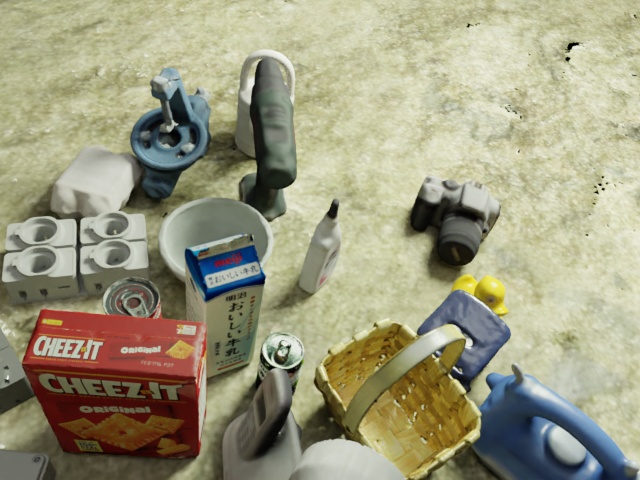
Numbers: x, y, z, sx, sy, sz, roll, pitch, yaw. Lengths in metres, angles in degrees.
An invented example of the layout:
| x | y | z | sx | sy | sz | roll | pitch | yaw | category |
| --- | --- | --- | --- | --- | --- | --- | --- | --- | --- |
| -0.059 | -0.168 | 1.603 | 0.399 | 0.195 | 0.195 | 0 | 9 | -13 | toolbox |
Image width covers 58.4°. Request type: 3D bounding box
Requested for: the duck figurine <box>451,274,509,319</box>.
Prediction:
| x | y | z | sx | sy | sz | roll | pitch | yaw | category |
| --- | --- | --- | --- | --- | --- | --- | --- | --- | --- |
| 0.250 | 0.088 | 0.876 | 0.078 | 0.086 | 0.104 | -12 | 53 | -20 | duck figurine |

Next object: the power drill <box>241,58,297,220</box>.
| x | y | z | sx | sy | sz | roll | pitch | yaw | category |
| --- | --- | --- | --- | --- | --- | --- | --- | --- | --- |
| -0.084 | -0.146 | 0.925 | 0.076 | 0.208 | 0.229 | -2 | 51 | -13 | power drill |

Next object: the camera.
| x | y | z | sx | sy | sz | roll | pitch | yaw | category |
| --- | --- | --- | --- | --- | --- | --- | --- | --- | --- |
| 0.227 | -0.035 | 0.966 | 0.143 | 0.101 | 0.137 | 20 | 49 | 5 | camera |

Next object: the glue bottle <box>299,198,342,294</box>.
| x | y | z | sx | sy | sz | roll | pitch | yaw | category |
| --- | --- | --- | --- | --- | --- | --- | --- | --- | --- |
| 0.008 | 0.003 | 0.840 | 0.037 | 0.173 | 0.078 | 27 | 50 | 12 | glue bottle |

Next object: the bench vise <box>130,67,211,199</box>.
| x | y | z | sx | sy | sz | roll | pitch | yaw | category |
| --- | --- | --- | --- | --- | --- | --- | --- | --- | --- |
| -0.242 | -0.204 | 0.934 | 0.121 | 0.220 | 0.207 | 4 | 49 | -8 | bench vise |

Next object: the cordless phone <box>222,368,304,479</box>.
| x | y | z | sx | sy | sz | roll | pitch | yaw | category |
| --- | --- | --- | --- | --- | --- | --- | --- | --- | --- |
| -0.055 | 0.234 | 0.622 | 0.094 | 0.185 | 0.147 | -5 | 51 | -16 | cordless phone |

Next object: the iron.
| x | y | z | sx | sy | sz | roll | pitch | yaw | category |
| --- | --- | --- | --- | --- | --- | --- | --- | --- | --- |
| 0.309 | 0.259 | 0.706 | 0.257 | 0.141 | 0.119 | 37 | 53 | 19 | iron |

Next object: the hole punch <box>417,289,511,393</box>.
| x | y | z | sx | sy | sz | roll | pitch | yaw | category |
| --- | --- | --- | --- | --- | --- | --- | --- | --- | --- |
| 0.201 | 0.143 | 0.816 | 0.108 | 0.091 | 0.101 | 41 | 54 | 22 | hole punch |

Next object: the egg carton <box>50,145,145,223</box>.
| x | y | z | sx | sy | sz | roll | pitch | yaw | category |
| --- | --- | --- | --- | --- | --- | --- | --- | --- | --- |
| -0.351 | -0.086 | 0.910 | 0.107 | 0.069 | 0.150 | 15 | 49 | 1 | egg carton |

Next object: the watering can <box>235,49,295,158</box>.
| x | y | z | sx | sy | sz | roll | pitch | yaw | category |
| --- | --- | --- | --- | --- | --- | --- | --- | --- | --- |
| -0.094 | -0.242 | 1.014 | 0.101 | 0.194 | 0.172 | -9 | 52 | -18 | watering can |

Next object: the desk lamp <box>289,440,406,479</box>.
| x | y | z | sx | sy | sz | roll | pitch | yaw | category |
| --- | --- | --- | --- | --- | --- | --- | --- | --- | --- |
| -0.009 | 0.319 | 0.540 | 0.117 | 0.213 | 0.203 | 26 | 50 | 11 | desk lamp |

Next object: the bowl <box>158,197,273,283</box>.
| x | y | z | sx | sy | sz | roll | pitch | yaw | category |
| --- | --- | --- | --- | --- | --- | --- | --- | --- | --- |
| -0.155 | 0.019 | 0.859 | 0.167 | 0.075 | 0.167 | 6 | 49 | -7 | bowl |
